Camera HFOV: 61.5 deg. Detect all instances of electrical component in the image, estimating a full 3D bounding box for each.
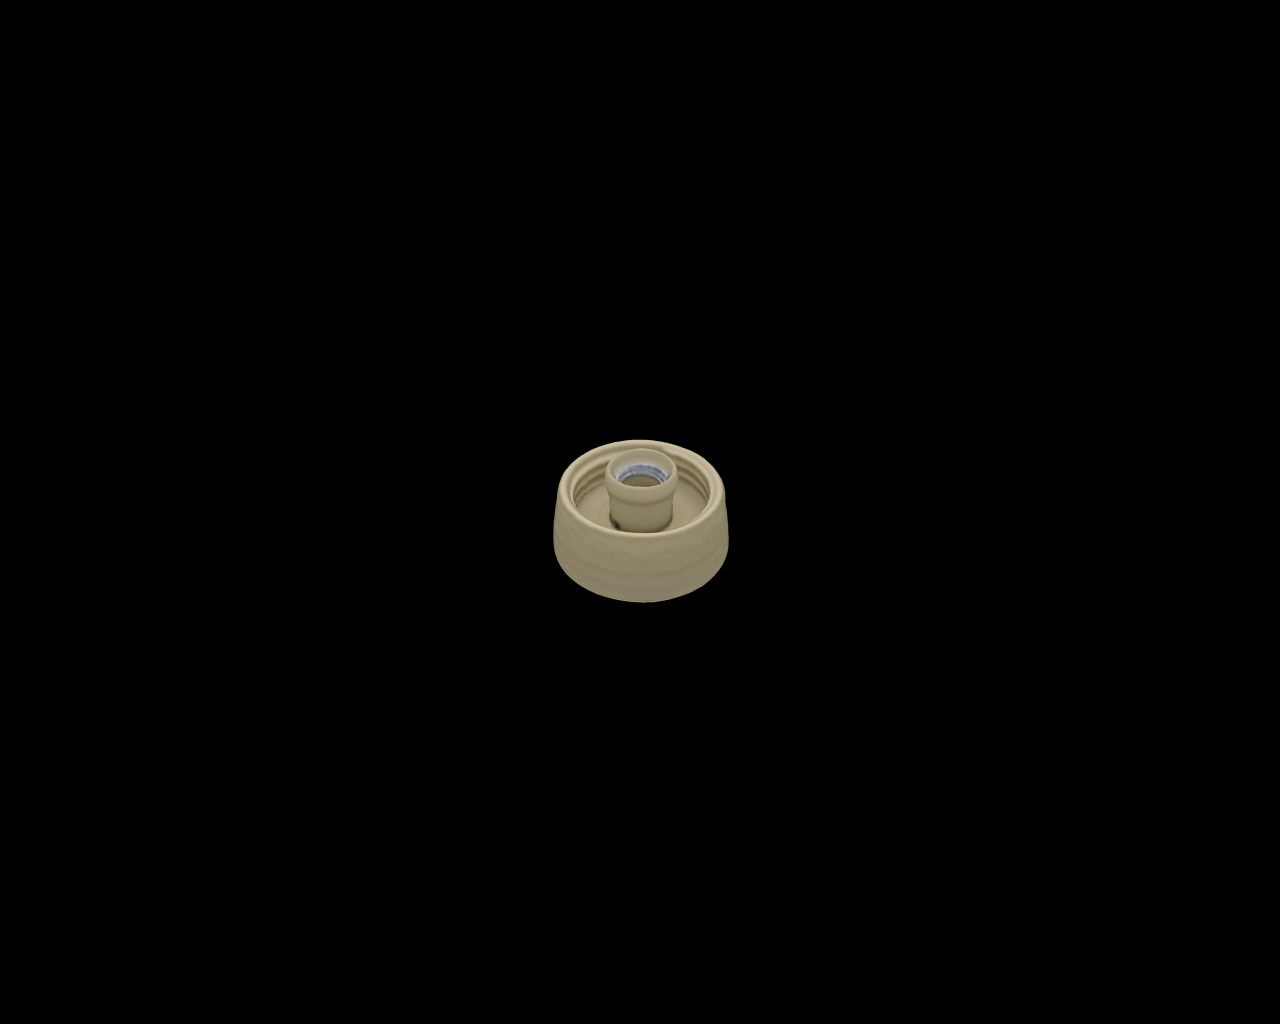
[{"bbox_3d":[0.001,-0.003,0.650,0.108,0.060,0.108,0,38,0],"label":"electrical component"}]
